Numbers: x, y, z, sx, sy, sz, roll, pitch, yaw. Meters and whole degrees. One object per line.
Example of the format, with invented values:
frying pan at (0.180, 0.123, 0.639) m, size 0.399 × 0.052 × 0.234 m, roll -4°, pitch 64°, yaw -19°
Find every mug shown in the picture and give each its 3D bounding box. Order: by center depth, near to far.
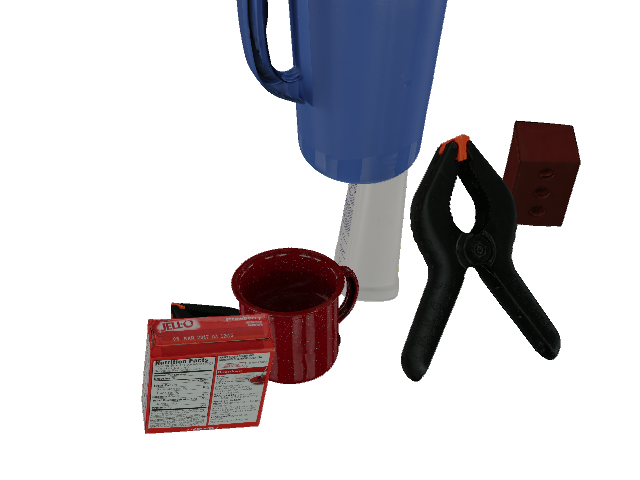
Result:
mug at (-0.016, 0.061, 0.900) m, size 0.117 × 0.081 × 0.093 m, roll -26°, pitch 42°, yaw -31°

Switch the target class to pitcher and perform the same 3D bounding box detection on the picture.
pitcher at (0.026, -0.162, 0.851) m, size 0.149 × 0.243 × 0.145 m, roll 14°, pitch 47°, yaw 12°

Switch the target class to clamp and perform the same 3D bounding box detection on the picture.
clamp at (0.096, 0.016, 0.745) m, size 0.120 × 0.171 × 0.039 m, roll -15°, pitch -3°, yaw -25°
clamp at (-0.103, 0.118, 1.262) m, size 0.210 × 0.036 × 0.164 m, roll 14°, pitch 23°, yaw 26°

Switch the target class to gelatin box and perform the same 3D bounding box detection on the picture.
gelatin box at (-0.070, 0.081, 0.647) m, size 0.073 × 0.030 × 0.089 m, roll -2°, pitch -40°, yaw -13°

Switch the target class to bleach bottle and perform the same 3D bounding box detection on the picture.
bleach bottle at (0.061, -0.067, 1.120) m, size 0.068 × 0.251 × 0.102 m, roll 2°, pitch 29°, yaw -8°

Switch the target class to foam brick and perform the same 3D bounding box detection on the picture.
foam brick at (0.192, -0.058, 0.936) m, size 0.053 × 0.051 × 0.078 m, roll 3°, pitch -44°, yaw 1°
